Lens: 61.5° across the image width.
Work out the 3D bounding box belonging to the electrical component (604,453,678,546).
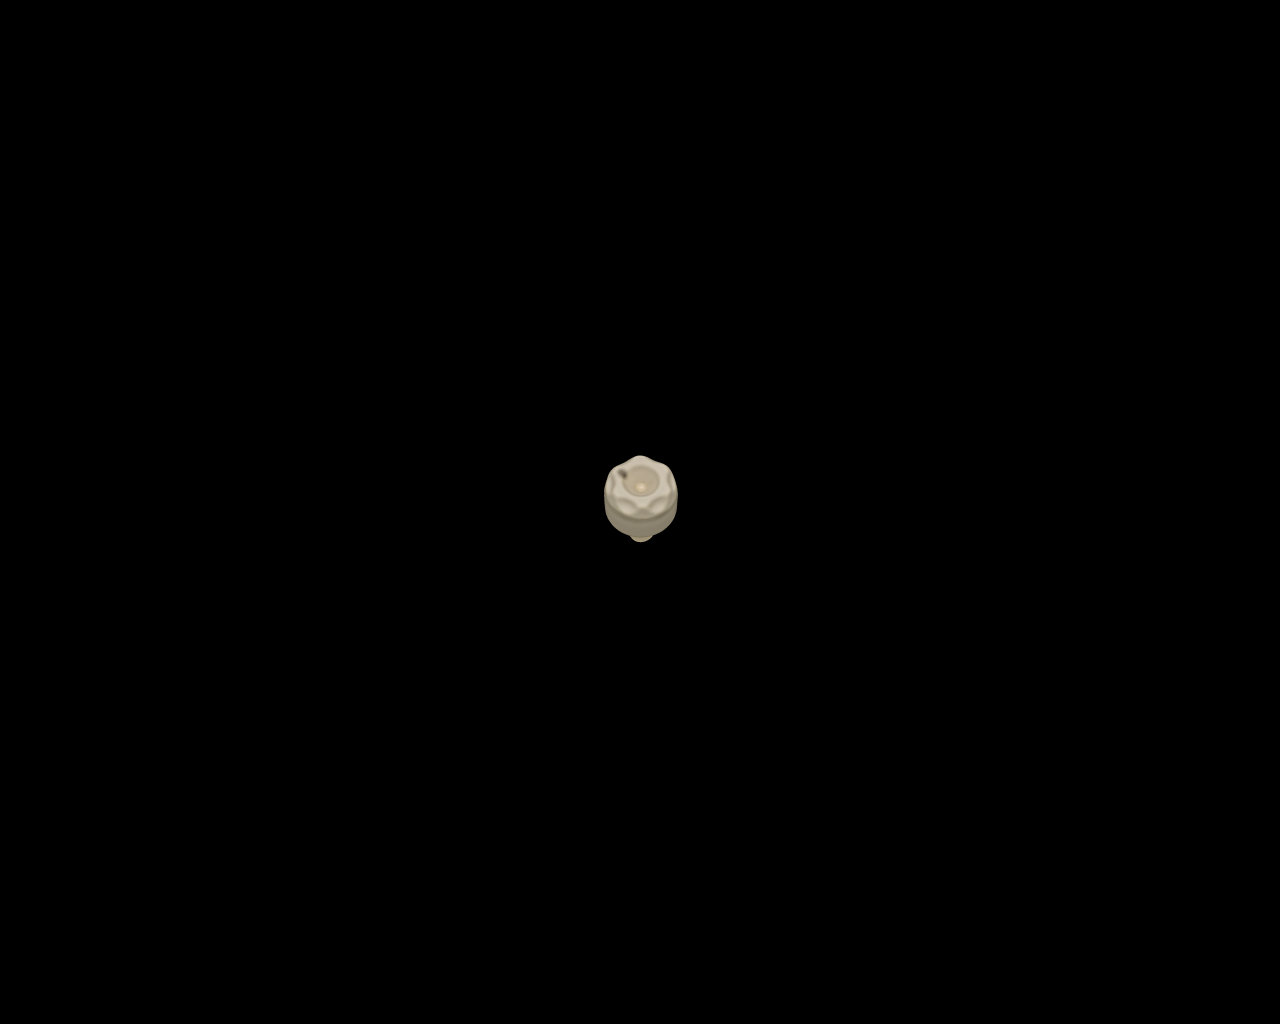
[{"bbox_3d":[0.001,-0.003,0.650,0.043,0.043,0.062,0,-33,0],"label":"electrical component"}]
